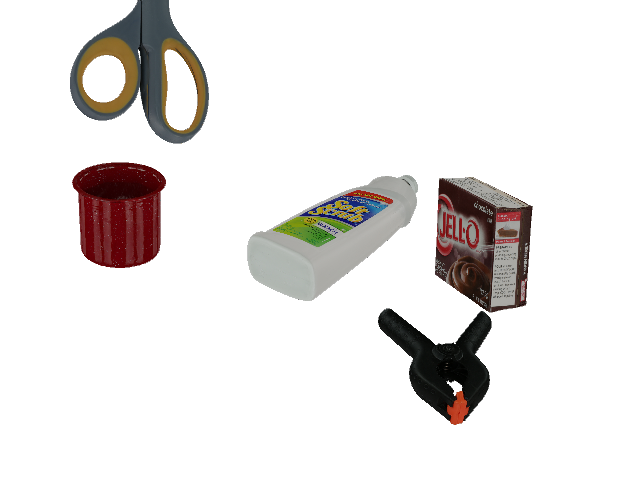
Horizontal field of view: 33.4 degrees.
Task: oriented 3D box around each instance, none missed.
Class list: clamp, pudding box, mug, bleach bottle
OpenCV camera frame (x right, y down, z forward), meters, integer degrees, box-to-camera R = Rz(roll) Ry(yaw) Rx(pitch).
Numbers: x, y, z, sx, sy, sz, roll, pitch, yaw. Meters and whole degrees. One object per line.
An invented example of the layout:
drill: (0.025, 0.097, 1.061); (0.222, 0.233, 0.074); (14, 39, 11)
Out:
clamp: (0.135, 0.119, 1.080); (0.120, 0.039, 0.171); (-8, 34, -9)
pudding box: (0.136, 0.000, 0.905); (0.039, 0.090, 0.114); (-6, 17, -19)
mug: (-0.206, -0.030, 1.102); (0.093, 0.081, 0.117); (0, 28, -7)
bleach bottle: (0.030, -0.020, 1.275); (0.103, 0.068, 0.250); (22, 39, 30)

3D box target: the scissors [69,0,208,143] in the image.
scissors: (-0.125, -0.155, 0.691); (0.096, 0.202, 0.016); (-9, -14, -25)
